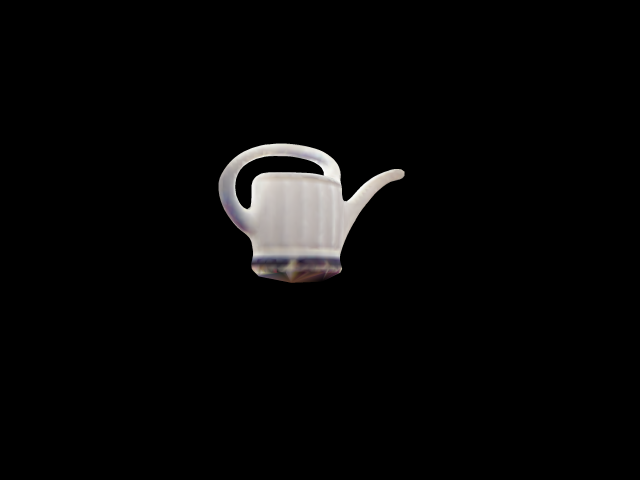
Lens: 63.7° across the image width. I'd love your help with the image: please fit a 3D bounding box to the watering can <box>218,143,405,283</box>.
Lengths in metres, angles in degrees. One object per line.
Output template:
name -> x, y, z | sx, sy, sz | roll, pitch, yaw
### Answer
watering can -> 0.003, -0.043, 0.850 | 0.348, 0.226, 0.103 | 3, -7, -27
